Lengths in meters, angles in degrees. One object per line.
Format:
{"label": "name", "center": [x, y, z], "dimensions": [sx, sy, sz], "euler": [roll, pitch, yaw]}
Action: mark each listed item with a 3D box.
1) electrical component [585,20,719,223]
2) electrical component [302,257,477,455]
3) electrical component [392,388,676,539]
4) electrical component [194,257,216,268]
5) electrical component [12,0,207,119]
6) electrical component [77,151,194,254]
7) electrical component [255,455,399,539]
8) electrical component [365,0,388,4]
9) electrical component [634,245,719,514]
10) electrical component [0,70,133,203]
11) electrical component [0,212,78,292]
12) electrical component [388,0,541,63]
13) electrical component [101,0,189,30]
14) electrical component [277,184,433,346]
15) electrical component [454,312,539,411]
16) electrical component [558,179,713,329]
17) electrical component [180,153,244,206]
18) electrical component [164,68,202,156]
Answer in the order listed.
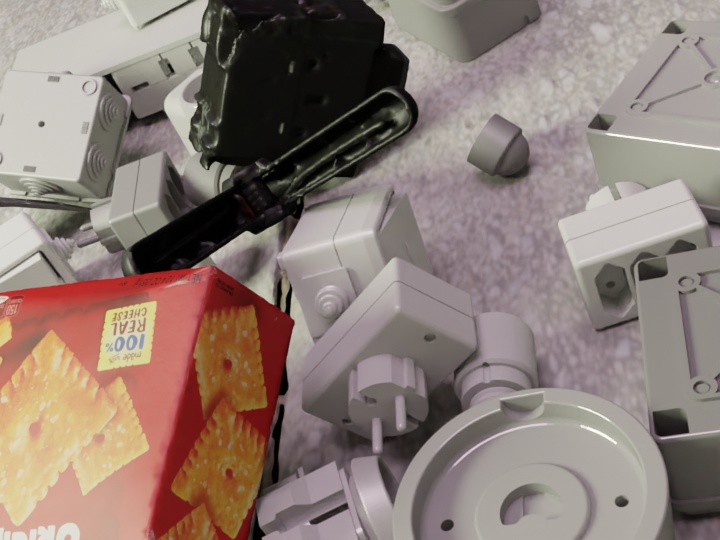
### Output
{"label": "electrical component", "center": [0.197, -0.082, 0.583], "dimensions": [0.109, 0.056, 0.108], "euler": [15, 54, 41]}
{"label": "electrical component", "center": [0.013, 0.053, 0.510], "dimensions": [0.083, 0.047, 0.075], "euler": [-49, 26, 33]}
{"label": "electrical component", "center": [0.074, 0.108, 0.430], "dimensions": [0.108, 0.060, 0.108], "euler": [-16, 39, 13]}
{"label": "electrical component", "center": [-0.123, 0.008, 0.674], "dimensions": [0.062, 0.043, 0.043], "euler": [-41, 40, -16]}
{"label": "electrical component", "center": [-0.198, -0.169, 0.908], "dimensions": [0.186, 0.060, 0.105], "euler": [-19, 38, 9]}
{"label": "electrical component", "center": [-0.160, -0.035, 0.741], "dimensions": [0.077, 0.047, 0.065], "euler": [-19, 38, 9]}
{"label": "electrical component", "center": [-0.006, 0.116, 0.470], "dimensions": [0.057, 0.058, 0.078], "euler": [-27, 37, 4]}
{"label": "electrical component", "center": [0.021, -0.239, 0.878], "dimensions": [0.062, 0.043, 0.043], "euler": [-40, 40, -15]}
{"label": "electrical component", "center": [0.177, 0.040, 0.454], "dimensions": [0.109, 0.056, 0.108], "euler": [-11, 40, 19]}
{"label": "electrical component", "center": [-0.230, -0.102, 0.814], "dimensions": [0.100, 0.048, 0.099], "euler": [7, 77, 14]}
{"label": "electrical component", "center": [-0.227, 0.012, 0.714], "dimensions": [0.096, 0.061, 0.061], "euler": [-36, 39, -13]}
{"label": "electrical component", "center": [0.071, -0.212, 0.806], "dimensions": [0.078, 0.057, 0.113], "euler": [-34, 38, -9]}
{"label": "electrical component", "center": [-0.175, -0.247, 0.883], "dimensions": [0.096, 0.061, 0.061], "euler": [-28, 38, -3]}
{"label": "electrical component", "center": [0.000, 0.000, 0.576], "dimensions": [0.061, 0.061, 0.096], "euler": [-15, 19, 14]}
{"label": "electrical component", "center": [0.065, 0.055, 0.513], "dimensions": [0.040, 0.040, 0.078], "euler": [-14, 40, 16]}
{"label": "electrical component", "center": [0.138, -0.019, 0.552], "dimensions": [0.066, 0.047, 0.076], "euler": [-19, 38, 10]}
{"label": "electrical component", "center": [-0.085, -0.059, 0.732], "dimensions": [0.078, 0.040, 0.040], "euler": [10, 51, 37]}
{"label": "electrical component", "center": [-0.094, -0.113, 0.784], "dimensions": [0.095, 0.059, 0.053], "euler": [19, 56, 43]}
